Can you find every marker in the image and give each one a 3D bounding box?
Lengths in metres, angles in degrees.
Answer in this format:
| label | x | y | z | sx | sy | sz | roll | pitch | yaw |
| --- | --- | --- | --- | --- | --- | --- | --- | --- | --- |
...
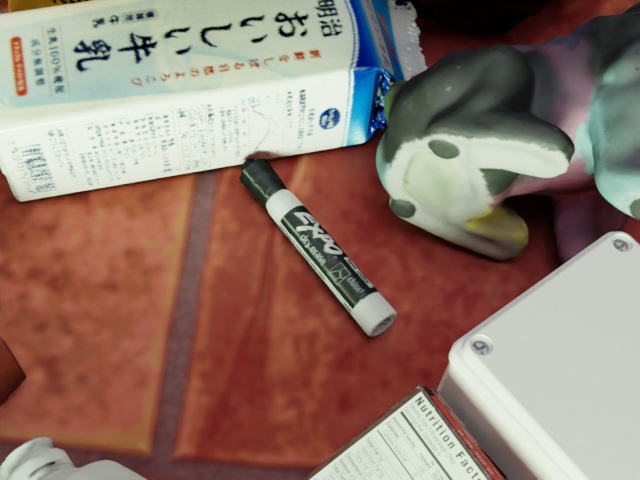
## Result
| label | x | y | z | sx | sy | sz | roll | pitch | yaw |
| --- | --- | --- | --- | --- | --- | --- | --- | --- | --- |
| marker | -0.004 | 0.001 | 0.563 | 0.020 | 0.020 | 0.121 | -32 | 66 | -18 |

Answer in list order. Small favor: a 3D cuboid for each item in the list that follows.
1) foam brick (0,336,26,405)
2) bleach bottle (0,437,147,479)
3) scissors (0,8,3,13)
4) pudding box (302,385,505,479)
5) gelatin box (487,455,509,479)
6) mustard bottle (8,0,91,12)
| label | x | y | z | sx | sy | sz | roll | pitch | yaw |
| --- | --- | --- | --- | --- | --- | --- | --- | --- | --- |
| foam brick | -0.187 | 0.070 | 0.499 | 0.051 | 0.053 | 0.078 | 33 | 64 | 15 |
| bleach bottle | -0.063 | 0.188 | 0.433 | 0.102 | 0.068 | 0.251 | -38 | 65 | -11 |
| scissors | -0.268 | -0.132 | 0.628 | 0.201 | 0.016 | 0.096 | -17 | 74 | -1 |
| pudding box | 0.031 | 0.131 | 0.459 | 0.113 | 0.039 | 0.090 | -38 | 66 | 4 |
| gelatin box | 0.095 | 0.120 | 0.494 | 0.089 | 0.030 | 0.073 | -35 | 68 | -19 |
| mustard bottle | -0.127 | -0.169 | 0.554 | 0.096 | 0.192 | 0.058 | 4 | 61 | 0 |
